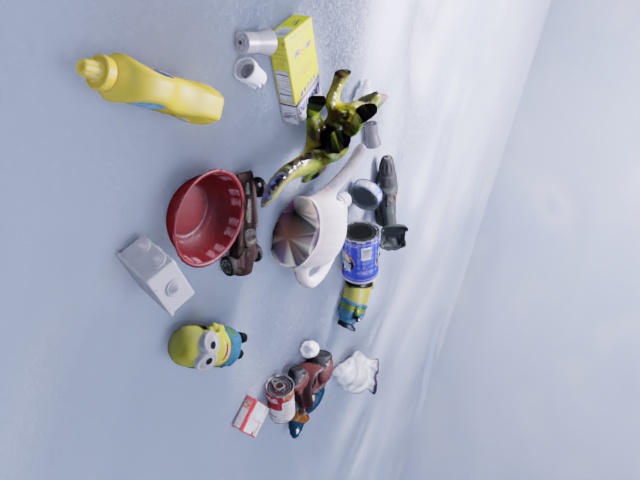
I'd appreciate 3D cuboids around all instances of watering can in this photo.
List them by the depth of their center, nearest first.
[{"bbox_3d":[0.003,-0.057,1.126,0.224,0.104,0.346,3,104,-62],"label":"watering can"}]

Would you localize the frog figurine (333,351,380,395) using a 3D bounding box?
[{"bbox_3d":[0.100,0.422,1.635,0.159,0.124,0.135,10,109,-27],"label":"frog figurine"}]

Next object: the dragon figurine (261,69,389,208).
[{"bbox_3d":[0.011,-0.181,1.037,0.415,0.123,0.239,-49,170,-18],"label":"dragon figurine"}]
